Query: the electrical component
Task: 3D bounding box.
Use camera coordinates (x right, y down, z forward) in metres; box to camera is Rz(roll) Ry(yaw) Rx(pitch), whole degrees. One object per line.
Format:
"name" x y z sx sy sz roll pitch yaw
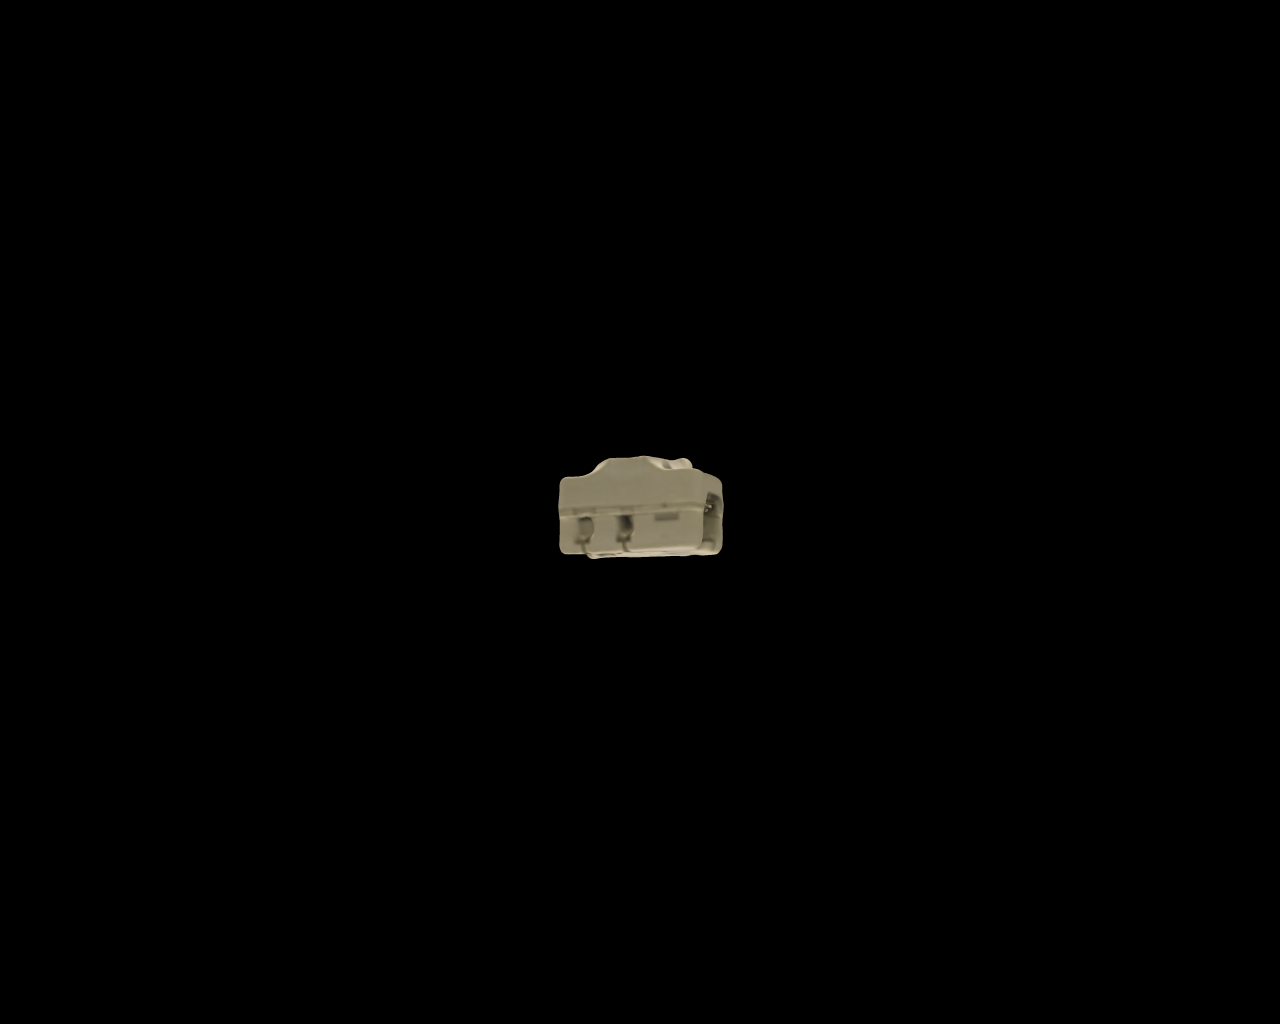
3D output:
"electrical component" 0.001 -0.003 0.650 0.089 0.055 0.050 -3 -7 22
